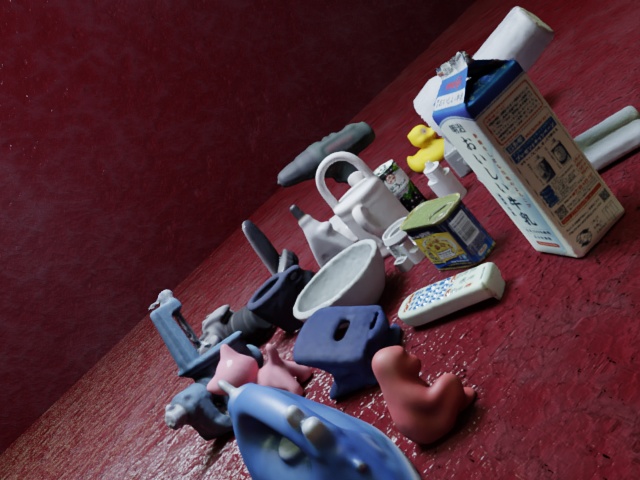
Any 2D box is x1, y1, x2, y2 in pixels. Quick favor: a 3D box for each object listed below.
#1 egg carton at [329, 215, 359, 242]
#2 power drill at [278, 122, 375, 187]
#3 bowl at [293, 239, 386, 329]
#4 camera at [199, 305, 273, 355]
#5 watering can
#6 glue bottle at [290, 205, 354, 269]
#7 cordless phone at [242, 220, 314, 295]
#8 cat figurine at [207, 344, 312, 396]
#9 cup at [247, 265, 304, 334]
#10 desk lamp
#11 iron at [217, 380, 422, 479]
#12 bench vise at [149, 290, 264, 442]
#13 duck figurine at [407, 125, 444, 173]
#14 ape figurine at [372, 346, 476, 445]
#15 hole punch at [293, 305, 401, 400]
[{"bbox_3d":[0.062,-0.019,1.148,0.107,0.069,0.150,-36,14,26],"label":"egg carton"},{"bbox_3d":[0.053,-0.133,1.230,0.230,0.208,0.075,-45,13,-9],"label":"power drill"},{"bbox_3d":[0.043,0.080,0.871,0.167,0.075,0.167,-40,13,12],"label":"bowl"},{"bbox_3d":[-0.168,0.180,1.117,0.136,0.101,0.143,-35,15,31],"label":"camera"},{"bbox_3d":[0.071,-0.070,1.004,0.101,0.194,0.172,-43,13,-2],"label":"watering can"},{"bbox_3d":[0.009,0.004,0.998,0.078,0.173,0.037,-35,15,28],"label":"glue bottle"},{"bbox_3d":[-0.101,0.046,1.163,0.094,0.185,0.147,-42,13,4],"label":"cordless phone"},{"bbox_3d":[-0.096,0.193,0.823,0.127,0.118,0.067,-36,15,28],"label":"cat figurine"},{"bbox_3d":[-0.058,0.111,1.027,0.118,0.095,0.091,-43,13,-3],"label":"cup"},{"bbox_3d":[0.255,-0.164,0.719,0.203,0.214,0.118,-35,15,29],"label":"desk lamp"},{"bbox_3d":[-0.014,0.188,0.539,0.119,0.141,0.257,-49,14,-25],"label":"iron"},{"bbox_3d":[-0.191,0.186,0.897,0.121,0.220,0.207,-39,13,14],"label":"bench vise"},{"bbox_3d":[0.223,-0.203,1.227,0.104,0.086,0.077,-37,14,24],"label":"duck figurine"},{"bbox_3d":[0.085,0.135,0.528,0.076,0.092,0.077,-45,13,-12],"label":"ape figurine"},{"bbox_3d":[0.035,0.125,0.712,0.101,0.091,0.109,-33,16,35],"label":"hole punch"}]
